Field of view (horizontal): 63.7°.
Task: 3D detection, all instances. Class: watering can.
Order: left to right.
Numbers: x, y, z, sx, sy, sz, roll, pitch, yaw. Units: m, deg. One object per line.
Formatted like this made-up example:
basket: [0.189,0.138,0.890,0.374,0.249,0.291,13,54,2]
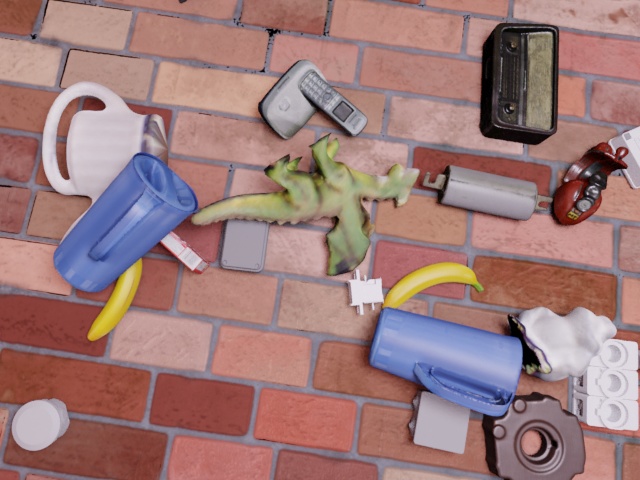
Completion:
watering can: [-0.396,-0.116,0.957,0.224,0.346,0.104,1,4,-4]

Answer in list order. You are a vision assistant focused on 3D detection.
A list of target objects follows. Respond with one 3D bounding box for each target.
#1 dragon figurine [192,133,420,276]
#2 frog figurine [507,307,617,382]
dragon figurine: [0.003,-0.047,0.936,0.413,0.242,0.121,-32,4,-15]
frog figurine: [0.426,0.173,0.910,0.160,0.120,0.140,-15,33,-11]
